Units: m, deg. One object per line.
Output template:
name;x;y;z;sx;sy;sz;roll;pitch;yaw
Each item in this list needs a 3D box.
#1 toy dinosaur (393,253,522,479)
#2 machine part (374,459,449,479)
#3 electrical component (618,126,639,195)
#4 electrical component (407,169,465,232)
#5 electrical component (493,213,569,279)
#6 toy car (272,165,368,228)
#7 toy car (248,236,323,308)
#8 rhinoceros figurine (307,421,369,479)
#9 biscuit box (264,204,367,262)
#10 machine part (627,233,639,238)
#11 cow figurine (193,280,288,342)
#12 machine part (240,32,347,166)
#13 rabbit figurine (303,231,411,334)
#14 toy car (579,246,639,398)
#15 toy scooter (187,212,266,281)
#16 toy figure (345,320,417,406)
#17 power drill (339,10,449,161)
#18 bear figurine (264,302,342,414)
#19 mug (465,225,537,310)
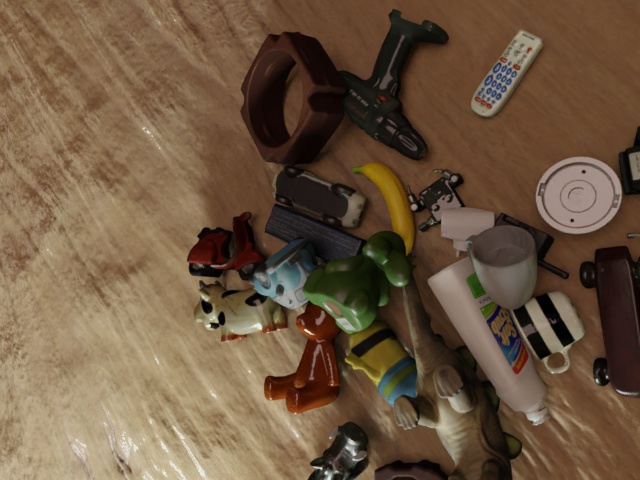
toy dinosaur;0.188;0.226;0.762;0.105;0.198;0.471;-25;71;26
machine part;0.150;0.435;0.846;0.180;0.056;0.179;-4;82;29
electrical component;0.475;-0.102;0.713;0.134;0.058;0.115;-8;79;29
electrical component;0.191;-0.069;0.879;0.102;0.045;0.078;-29;70;24
electrical component;0.313;0.008;0.785;0.119;0.074;0.047;32;102;32
toy car;-0.007;-0.081;0.989;0.202;0.056;0.073;24;104;31
toy car;-0.055;0.070;0.930;0.103;0.109;0.161;52;152;3
rhinoceros figurine;0.021;0.379;0.894;0.073;0.112;0.190;40;113;29
biscuit box;-0.002;-0.003;0.974;0.203;0.059;0.062;25;97;30
machine part;0.520;-0.004;0.665;0.243;0.079;0.079;3;87;29
cow figurine;-0.165;0.130;1.040;0.195;0.085;0.127;-14;79;26
machine part;-0.052;-0.253;0.978;0.201;0.087;0.201;-49;59;40
rabbit figurine;0.073;0.044;0.841;0.121;0.159;0.170;40;69;-1
toy car;0.413;0.110;0.729;0.089;0.053;0.202;-14;77;47
toy scooter;-0.184;0.011;1.069;0.184;0.075;0.135;1;86;27
toy figure;0.119;0.208;0.873;0.089;0.082;0.180;-47;56;-3
power drill;0.135;-0.270;0.919;0.232;0.086;0.207;37;111;30
bear figurine;-0.015;0.183;0.926;0.120;0.132;0.195;7;95;55
mug;0.251;0.042;0.751;0.081;0.107;0.110;-40;37;-21
